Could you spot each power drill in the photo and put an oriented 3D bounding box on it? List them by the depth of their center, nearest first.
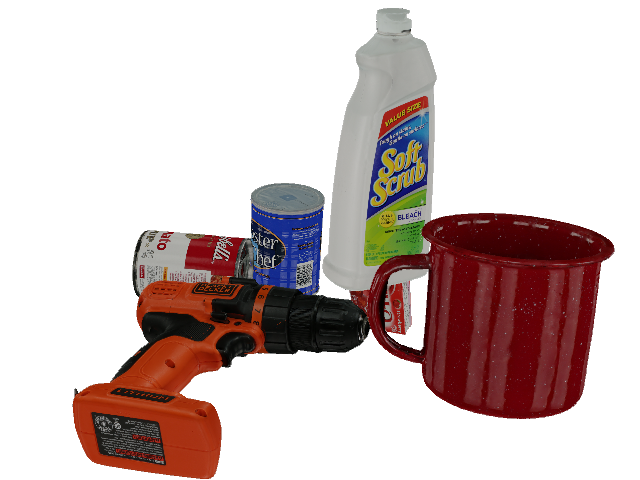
[{"bbox_3d":[-0.073,0.090,0.757,0.185,0.057,0.187,2,26,19],"label":"power drill"}]

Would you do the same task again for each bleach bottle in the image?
[{"bbox_3d":[0.056,-0.084,0.979,0.102,0.251,0.068,-10,24,-25],"label":"bleach bottle"}]

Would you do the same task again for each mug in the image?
[{"bbox_3d":[0.081,0.036,0.530,0.117,0.081,0.093,2,15,-4],"label":"mug"}]

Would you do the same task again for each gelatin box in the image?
[{"bbox_3d":[0.074,0.069,1.332,0.073,0.089,0.030,8,30,24],"label":"gelatin box"}]

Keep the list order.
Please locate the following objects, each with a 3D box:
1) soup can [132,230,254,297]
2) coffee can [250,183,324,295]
[{"bbox_3d":[-0.120,0.027,1.015,0.102,0.068,0.068,5,1,9],"label":"soup can"},{"bbox_3d":[-0.049,0.002,1.505,0.103,0.140,0.103,3,24,-1],"label":"coffee can"}]
